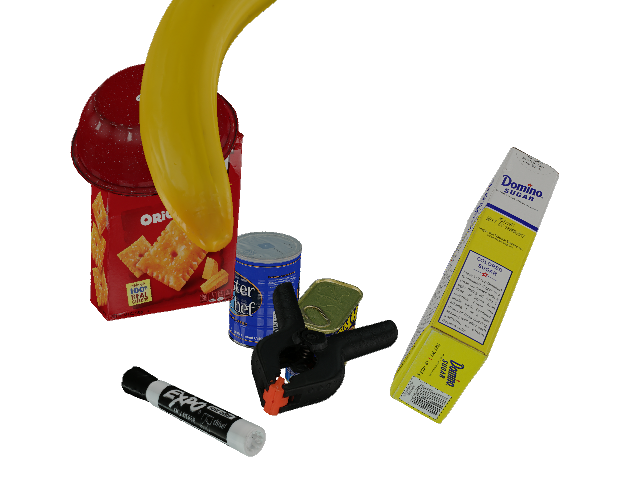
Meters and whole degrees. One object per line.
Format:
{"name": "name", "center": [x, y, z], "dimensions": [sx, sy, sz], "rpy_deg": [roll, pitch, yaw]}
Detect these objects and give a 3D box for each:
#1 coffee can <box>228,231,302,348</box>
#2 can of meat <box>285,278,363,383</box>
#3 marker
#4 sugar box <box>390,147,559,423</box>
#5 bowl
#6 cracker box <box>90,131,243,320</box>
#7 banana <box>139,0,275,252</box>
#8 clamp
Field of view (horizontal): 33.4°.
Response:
{"name": "coffee can", "center": [-0.080, 0.070, 1.523], "dimensions": [0.103, 0.140, 0.103], "rpy_deg": [2, 22, -1]}
{"name": "can of meat", "center": [0.002, 0.102, 1.138], "dimensions": [0.057, 0.084, 0.102], "rpy_deg": [16, 29, 16]}
{"name": "marker", "center": [-0.083, 0.105, 0.668], "dimensions": [0.121, 0.020, 0.020], "rpy_deg": [18, 11, 39]}
{"name": "sugar box", "center": [0.106, 0.028, 0.720], "dimensions": [0.048, 0.176, 0.093], "rpy_deg": [29, -38, 5]}
{"name": "bowl", "center": [-0.160, -0.116, 0.995], "dimensions": [0.162, 0.162, 0.055], "rpy_deg": [0, -42, 7]}
{"name": "cracker box", "center": [-0.178, -0.025, 1.233], "dimensions": [0.163, 0.214, 0.072], "rpy_deg": [-7, 24, -30]}
{"name": "banana", "center": [-0.054, -0.083, 0.530], "dimensions": [0.069, 0.197, 0.037], "rpy_deg": [11, -35, 6]}
{"name": "clamp", "center": [-0.018, 0.089, 0.921], "dimensions": [0.120, 0.039, 0.171], "rpy_deg": [19, 26, 23]}
